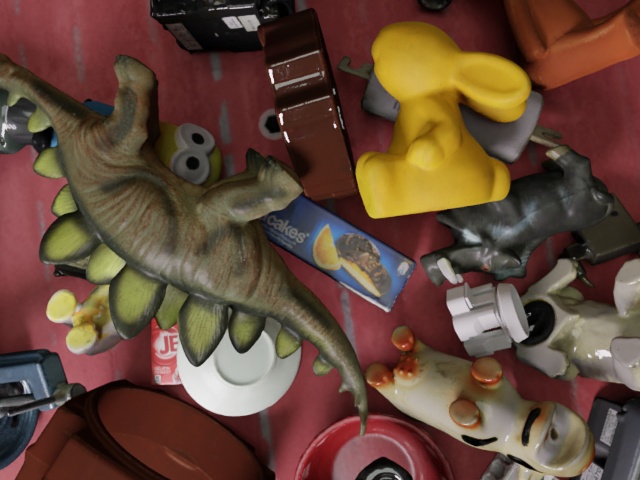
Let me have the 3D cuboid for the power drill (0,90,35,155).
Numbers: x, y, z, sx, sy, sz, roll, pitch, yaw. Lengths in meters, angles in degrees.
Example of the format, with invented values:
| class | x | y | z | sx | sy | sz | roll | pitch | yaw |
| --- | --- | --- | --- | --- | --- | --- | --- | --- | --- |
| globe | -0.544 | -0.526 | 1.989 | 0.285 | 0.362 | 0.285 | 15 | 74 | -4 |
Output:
| class | x | y | z | sx | sy | sz | roll | pitch | yaw |
| --- | --- | --- | --- | --- | --- | --- | --- | --- | --- |
| power drill | -0.375 | -0.077 | 0.588 | 0.232 | 0.086 | 0.207 | 20 | 93 | 6 |

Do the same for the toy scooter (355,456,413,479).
| class | x | y | z | sx | sy | sz | roll | pitch | yaw |
| --- | --- | --- | --- | --- | --- | --- | --- | --- | --- |
| toy scooter | 0.088 | 0.295 | 0.467 | 0.184 | 0.075 | 0.135 | 33 | 63 | 8 |

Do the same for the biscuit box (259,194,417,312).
| class | x | y | z | sx | sy | sz | roll | pitch | yaw |
| --- | --- | --- | --- | --- | --- | --- | --- | --- | --- |
| biscuit box | -0.001 | -0.002 | 0.565 | 0.203 | 0.063 | 0.059 | 30 | 89 | 4 |

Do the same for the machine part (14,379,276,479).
| class | x | y | z | sx | sy | sz | roll | pitch | yaw |
| --- | --- | --- | --- | --- | --- | --- | --- | --- | --- |
| machine part | -0.147 | 0.217 | 0.495 | 0.201 | 0.201 | 0.087 | 29 | 86 | 5 |

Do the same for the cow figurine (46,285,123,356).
| class | x | y | z | sx | sy | sz | roll | pitch | yaw |
| --- | --- | --- | --- | --- | --- | --- | --- | --- | --- |
| cow figurine | -0.193 | 0.049 | 0.569 | 0.068 | 0.098 | 0.167 | 43 | 74 | 14 |

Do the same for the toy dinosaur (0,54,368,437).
| class | x | y | z | sx | sy | sz | roll | pitch | yaw |
| --- | --- | --- | --- | --- | --- | --- | --- | --- | --- |
| toy dinosaur | -0.108 | -0.001 | 0.485 | 0.471 | 0.105 | 0.198 | 36 | 92 | -5 |

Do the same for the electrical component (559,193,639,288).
| class | x | y | z | sx | sy | sz | roll | pitch | yaw |
| --- | --- | --- | --- | --- | --- | --- | --- | --- | --- |
| electrical component | 0.291 | -0.001 | 0.555 | 0.102 | 0.045 | 0.078 | -25 | 58 | 0 |

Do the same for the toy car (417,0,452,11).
| class | x | y | z | sx | sy | sz | roll | pitch | yaw |
| --- | --- | --- | --- | --- | --- | --- | --- | --- | --- |
| toy car | 0.063 | -0.309 | 0.580 | 0.202 | 0.053 | 0.089 | 12 | 84 | 0 |

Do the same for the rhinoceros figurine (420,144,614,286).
| class | x | y | z | sx | sy | sz | roll | pitch | yaw |
| --- | --- | --- | --- | --- | --- | --- | --- | --- | --- |
| rhinoceros figurine | 0.189 | -0.017 | 0.541 | 0.190 | 0.073 | 0.112 | -26 | 81 | 13 |

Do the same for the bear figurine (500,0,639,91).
| class | x | y | z | sx | sy | sz | roll | pitch | yaw |
| --- | --- | --- | --- | --- | --- | --- | --- | --- | --- |
| bear figurine | 0.222 | -0.253 | 0.522 | 0.132 | 0.120 | 0.195 | -17 | 103 | 44 |

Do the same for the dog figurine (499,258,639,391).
| class | x | y | z | sx | sy | sz | roll | pitch | yaw |
| --- | --- | --- | --- | --- | --- | --- | --- | --- | --- |
| dog figurine | 0.300 | 0.112 | 0.533 | 0.190 | 0.172 | 0.121 | 32 | 74 | -26 |

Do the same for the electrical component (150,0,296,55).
| class | x | y | z | sx | sy | sz | roll | pitch | yaw |
| --- | --- | --- | --- | --- | --- | --- | --- | --- | --- |
| electrical component | -0.094 | -0.240 | 0.557 | 0.134 | 0.115 | 0.058 | -3 | 91 | 4 |

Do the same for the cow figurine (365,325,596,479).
| class | x | y | z | sx | sy | sz | roll | pitch | yaw |
| --- | --- | --- | --- | --- | --- | --- | --- | --- | --- |
| cow figurine | 0.152 | 0.161 | 0.502 | 0.195 | 0.127 | 0.085 | 13 | 62 | 43 |

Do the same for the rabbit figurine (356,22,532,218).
| class | x | y | z | sx | sy | sz | roll | pitch | yaw |
| --- | --- | --- | --- | --- | --- | --- | --- | --- | --- |
| rabbit figurine | 0.099 | -0.111 | 0.473 | 0.162 | 0.122 | 0.173 | -11 | 89 | 20 |

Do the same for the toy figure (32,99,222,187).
| class | x | y | z | sx | sy | sz | roll | pitch | yaw |
| --- | --- | --- | --- | --- | --- | --- | --- | --- | --- |
| toy figure | -0.190 | -0.093 | 0.553 | 0.180 | 0.089 | 0.082 | 10 | 97 | -11 |

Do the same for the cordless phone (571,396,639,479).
| class | x | y | z | sx | sy | sz | roll | pitch | yaw |
| --- | --- | --- | --- | --- | --- | --- | --- | --- | --- |
| cordless phone | 0.355 | 0.238 | 0.519 | 0.184 | 0.089 | 0.146 | 17 | 88 | 0 |

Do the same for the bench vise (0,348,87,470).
| class | x | y | z | sx | sy | sz | roll | pitch | yaw |
| --- | --- | --- | --- | --- | --- | --- | --- | --- | --- |
| bench vise | -0.344 | 0.142 | 0.544 | 0.241 | 0.129 | 0.223 | -10 | 94 | 21 |

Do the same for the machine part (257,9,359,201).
| class | x | y | z | sx | sy | sz | roll | pitch | yaw |
| --- | --- | --- | --- | --- | --- | --- | --- | --- | --- |
| machine part | -0.008 | -0.125 | 0.516 | 0.056 | 0.179 | 0.179 | -15 | 86 | 7 |

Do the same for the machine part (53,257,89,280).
| class | x | y | z | sx | sy | sz | roll | pitch | yaw |
| --- | --- | --- | --- | --- | --- | --- | --- | --- | --- |
| machine part | -0.251 | -0.021 | 0.597 | 0.084 | 0.039 | 0.138 | 10 | 90 | 12 |

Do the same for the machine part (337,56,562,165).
| class | x | y | z | sx | sy | sz | roll | pitch | yaw |
| --- | --- | --- | --- | --- | --- | --- | --- | --- | --- |
| machine part | 0.133 | -0.141 | 0.554 | 0.243 | 0.079 | 0.079 | 22 | 89 | 4 |
